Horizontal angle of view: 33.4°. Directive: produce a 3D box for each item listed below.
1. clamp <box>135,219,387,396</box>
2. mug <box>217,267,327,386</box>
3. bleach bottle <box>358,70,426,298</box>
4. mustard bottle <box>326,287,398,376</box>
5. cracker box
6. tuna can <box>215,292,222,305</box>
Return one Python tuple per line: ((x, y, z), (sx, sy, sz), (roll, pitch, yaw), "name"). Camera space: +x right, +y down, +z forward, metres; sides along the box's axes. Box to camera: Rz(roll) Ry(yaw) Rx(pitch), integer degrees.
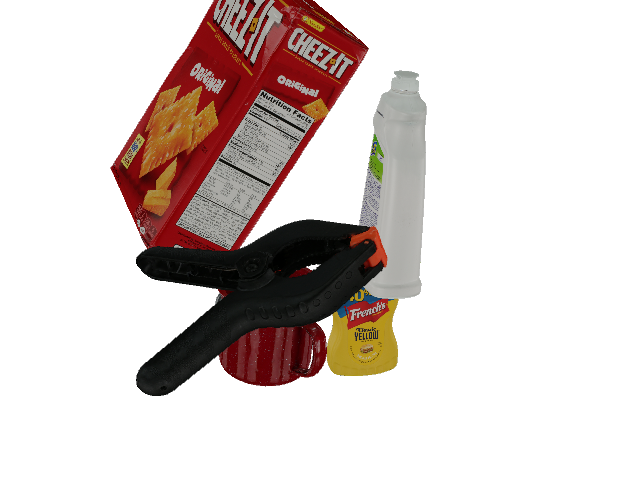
((-0.043, 0.036, 0.668), (0.172, 0.120, 0.039), (-13, -41, 15), "clamp")
((-0.038, 0.077, 0.922), (0.117, 0.081, 0.093), (27, 34, 37), "mug")
((0.087, -0.066, 1.224), (0.068, 0.251, 0.103), (-2, 23, -17), "bleach bottle")
((0.057, 0.087, 1.439), (0.096, 0.192, 0.058), (-4, 22, -9), "mustard bottle")
((-0.073, -0.099, 0.831), (0.072, 0.214, 0.164), (26, 16, -30), "cracker box")
((-0.074, 0.082, 1.190), (0.086, 0.034, 0.086), (1, 36, -1), "tuna can")
